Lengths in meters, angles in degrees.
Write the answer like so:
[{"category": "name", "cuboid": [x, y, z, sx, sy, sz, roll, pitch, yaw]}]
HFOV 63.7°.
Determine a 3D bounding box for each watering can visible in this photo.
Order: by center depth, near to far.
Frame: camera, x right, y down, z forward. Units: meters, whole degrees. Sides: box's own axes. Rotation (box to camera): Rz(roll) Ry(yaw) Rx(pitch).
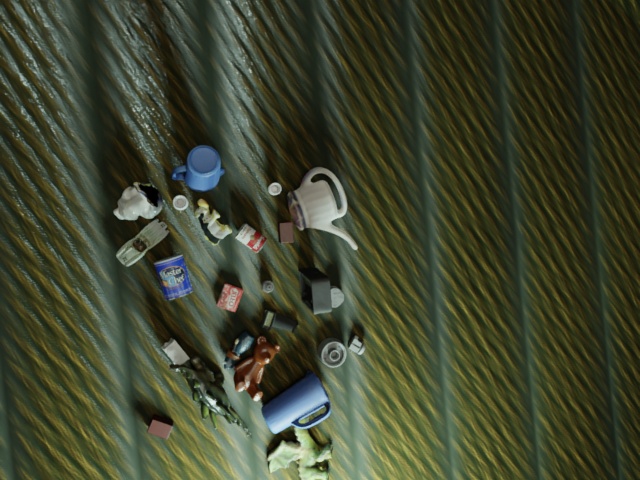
[{"category": "watering can", "cuboid": [0.006, -0.098, 1.946, 0.225, 0.104, 0.347, -20, 94, -11]}]

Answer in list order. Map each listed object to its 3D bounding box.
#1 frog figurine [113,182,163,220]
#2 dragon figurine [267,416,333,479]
[{"category": "frog figurine", "cuboid": [-0.638, -0.123, 1.812, 0.136, 0.125, 0.157, 42, 118, -19]}, {"category": "dragon figurine", "cuboid": [-0.079, 0.849, 1.942, 0.243, 0.121, 0.412, 10, 86, 4]}]
